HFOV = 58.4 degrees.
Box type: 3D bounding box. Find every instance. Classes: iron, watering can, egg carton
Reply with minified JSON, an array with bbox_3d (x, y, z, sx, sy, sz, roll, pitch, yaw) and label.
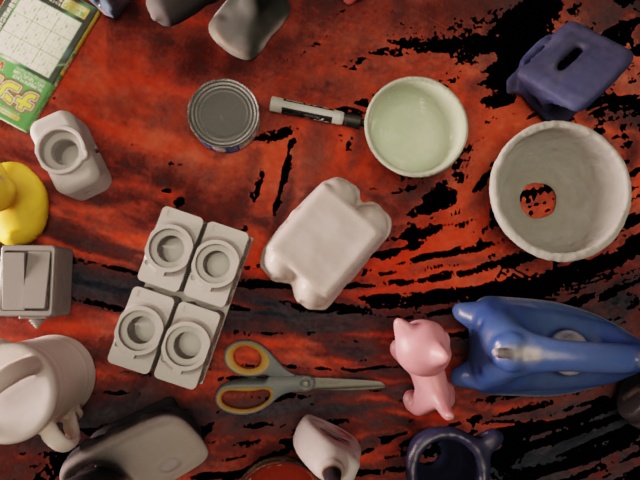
[{"bbox_3d":[0.285,0.126,0.644,0.258,0.141,0.119,3,85,-2],"label":"iron"},{"bbox_3d":[-0.320,0.151,0.586,0.173,0.194,0.101,24,84,0],"label":"watering can"},{"bbox_3d":[0.006,0.002,0.677,0.107,0.069,0.150,40,84,1],"label":"egg carton"}]

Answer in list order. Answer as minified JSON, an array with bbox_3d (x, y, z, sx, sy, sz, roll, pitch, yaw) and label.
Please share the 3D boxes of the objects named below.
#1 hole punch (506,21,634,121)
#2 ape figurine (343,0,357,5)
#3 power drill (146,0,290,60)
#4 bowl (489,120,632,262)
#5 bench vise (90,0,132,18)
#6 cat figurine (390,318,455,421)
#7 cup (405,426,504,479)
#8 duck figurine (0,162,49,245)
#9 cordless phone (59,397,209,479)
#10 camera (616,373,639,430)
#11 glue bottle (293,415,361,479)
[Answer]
[{"bbox_3d":[0.301,-0.207,0.699,0.109,0.091,0.101,-44,88,-5],"label":"hole punch"},{"bbox_3d":[0.055,-0.343,0.699,0.078,0.092,0.076,6,85,-2],"label":"ape figurine"},{"bbox_3d":[-0.088,-0.286,0.629,0.075,0.208,0.230,35,84,1],"label":"power drill"},{"bbox_3d":[0.277,-0.054,0.693,0.167,0.074,0.167,0,85,-3],"label":"bowl"},{"bbox_3d":[-0.283,-0.359,0.620,0.207,0.219,0.121,21,84,0],"label":"bench vise"},{"bbox_3d":[0.122,0.142,0.647,0.067,0.117,0.128,-18,86,-4],"label":"cat figurine"},{"bbox_3d":[0.146,0.242,0.650,0.118,0.095,0.092,-32,87,-5],"label":"cup"},{"bbox_3d":[-0.364,-0.046,0.656,0.077,0.086,0.104,-14,86,-4],"label":"duck figurine"},{"bbox_3d":[-0.202,0.238,0.589,0.147,0.185,0.094,-29,87,-5],"label":"cordless phone"},{"bbox_3d":[0.434,0.192,0.666,0.137,0.100,0.143,24,84,0],"label":"camera"},{"bbox_3d":[0.010,0.229,0.606,0.078,0.173,0.037,23,84,0],"label":"glue bottle"}]
